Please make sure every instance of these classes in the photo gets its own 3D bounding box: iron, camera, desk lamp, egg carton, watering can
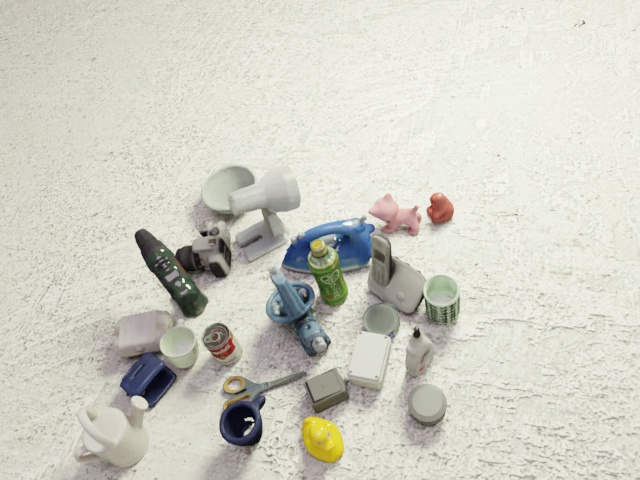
[{"bbox_3d":[0.013,0.005,1.427,0.258,0.142,0.118,-12,54,5],"label":"iron"},{"bbox_3d":[-0.311,0.024,1.516,0.136,0.101,0.143,-9,54,7],"label":"camera"},{"bbox_3d":[-0.140,-0.074,1.474,0.203,0.214,0.117,-30,54,-8],"label":"desk lamp"},{"bbox_3d":[-0.437,0.234,1.418,0.150,0.069,0.107,-13,54,5],"label":"egg carton"},{"bbox_3d":[-0.447,0.405,1.223,0.100,0.194,0.173,20,63,25],"label":"watering can"}]

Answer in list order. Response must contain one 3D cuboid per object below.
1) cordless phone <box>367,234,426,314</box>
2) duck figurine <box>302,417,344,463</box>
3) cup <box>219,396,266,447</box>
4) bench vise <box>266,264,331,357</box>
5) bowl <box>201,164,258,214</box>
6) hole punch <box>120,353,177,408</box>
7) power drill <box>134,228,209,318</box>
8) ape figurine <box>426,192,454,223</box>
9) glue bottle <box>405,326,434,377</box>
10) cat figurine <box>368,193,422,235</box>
[{"bbox_3d":[0.174,0.073,1.315,0.147,0.185,0.094,30,67,29],"label":"cordless phone"},{"bbox_3d":[0.000,0.405,1.186,0.077,0.086,0.104,-40,56,-15],"label":"duck figurine"},{"bbox_3d":[-0.150,0.391,1.225,0.091,0.095,0.118,30,67,29],"label":"cup"},{"bbox_3d":[-0.045,0.149,1.291,0.206,0.220,0.122,31,68,29],"label":"bench vise"},{"bbox_3d":[-0.248,-0.131,1.625,0.167,0.075,0.167,-6,55,9],"label":"bowl"},{"bbox_3d":[-0.411,0.321,1.337,0.100,0.091,0.109,26,65,28],"label":"hole punch"},{"bbox_3d":[-0.360,0.094,1.411,0.076,0.209,0.229,-38,56,-14],"label":"power drill"},{"bbox_3d":[0.302,-0.089,1.456,0.076,0.092,0.078,13,60,21],"label":"ape figurine"},{"bbox_3d":[0.207,0.226,1.208,0.037,0.173,0.078,27,66,28],"label":"glue bottle"},{"bbox_3d":[0.191,-0.072,1.454,0.127,0.118,0.067,1,56,14],"label":"cat figurine"}]
